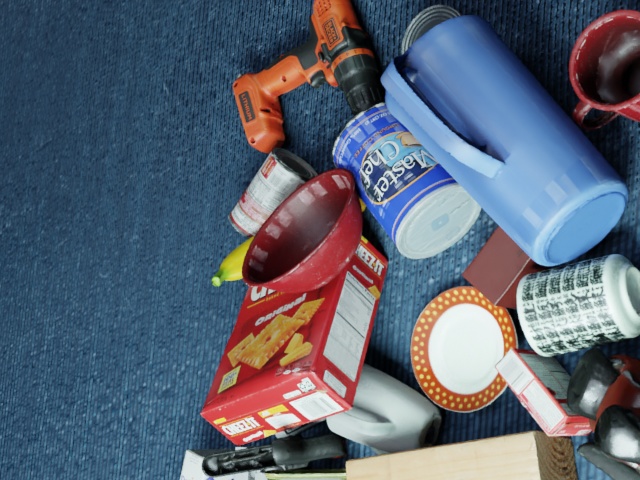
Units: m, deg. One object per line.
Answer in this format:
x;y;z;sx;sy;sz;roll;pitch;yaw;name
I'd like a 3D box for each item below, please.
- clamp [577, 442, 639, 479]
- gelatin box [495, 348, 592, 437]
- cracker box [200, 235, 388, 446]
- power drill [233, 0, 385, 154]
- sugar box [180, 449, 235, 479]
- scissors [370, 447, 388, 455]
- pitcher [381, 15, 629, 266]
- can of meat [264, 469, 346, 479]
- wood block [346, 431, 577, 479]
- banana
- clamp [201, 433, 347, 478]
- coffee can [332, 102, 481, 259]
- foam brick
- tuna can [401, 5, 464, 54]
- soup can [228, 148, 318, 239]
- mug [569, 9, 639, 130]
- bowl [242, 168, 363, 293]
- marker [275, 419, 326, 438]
0.317;0.244;0.922;0.210;0.036;0.164;-20;69;35;clamp
0.216;0.144;1.005;0.030;0.073;0.089;-52;54;23;gelatin box
-0.025;0.103;1.157;0.164;0.072;0.213;-25;32;35;cracker box
-0.012;-0.182;1.276;0.188;0.057;0.184;-33;58;30;power drill
-0.132;0.338;1.262;0.048;0.093;0.176;16;93;41;sugar box
0.087;0.265;1.133;0.202;0.016;0.096;19;91;41;scissors
0.171;-0.093;1.016;0.149;0.145;0.243;-30;58;-10;pitcher
-0.009;0.294;1.164;0.102;0.057;0.084;-1;83;1;can of meat
0.136;0.246;1.029;0.206;0.090;0.091;-16;67;32;wood block
-0.039;0.001;1.238;0.197;0.037;0.070;-30;23;-5;banana
-0.041;0.230;1.145;0.120;0.171;0.039;-12;76;33;clamp
0.091;-0.064;1.132;0.103;0.102;0.140;-51;53;22;coffee can
0.192;0.023;1.062;0.053;0.051;0.078;49;114;34;foam brick
0.133;-0.211;1.168;0.086;0.033;0.086;-9;77;40;tuna can
-0.056;-0.051;1.282;0.102;0.068;0.069;-55;52;19;soup can
0.284;-0.148;0.991;0.117;0.081;0.093;-52;53;22;mug
-0.007;0.001;1.128;0.162;0.055;0.162;-38;24;21;bowl
-0.004;0.202;1.224;0.121;0.020;0.020;-31;63;33;marker
